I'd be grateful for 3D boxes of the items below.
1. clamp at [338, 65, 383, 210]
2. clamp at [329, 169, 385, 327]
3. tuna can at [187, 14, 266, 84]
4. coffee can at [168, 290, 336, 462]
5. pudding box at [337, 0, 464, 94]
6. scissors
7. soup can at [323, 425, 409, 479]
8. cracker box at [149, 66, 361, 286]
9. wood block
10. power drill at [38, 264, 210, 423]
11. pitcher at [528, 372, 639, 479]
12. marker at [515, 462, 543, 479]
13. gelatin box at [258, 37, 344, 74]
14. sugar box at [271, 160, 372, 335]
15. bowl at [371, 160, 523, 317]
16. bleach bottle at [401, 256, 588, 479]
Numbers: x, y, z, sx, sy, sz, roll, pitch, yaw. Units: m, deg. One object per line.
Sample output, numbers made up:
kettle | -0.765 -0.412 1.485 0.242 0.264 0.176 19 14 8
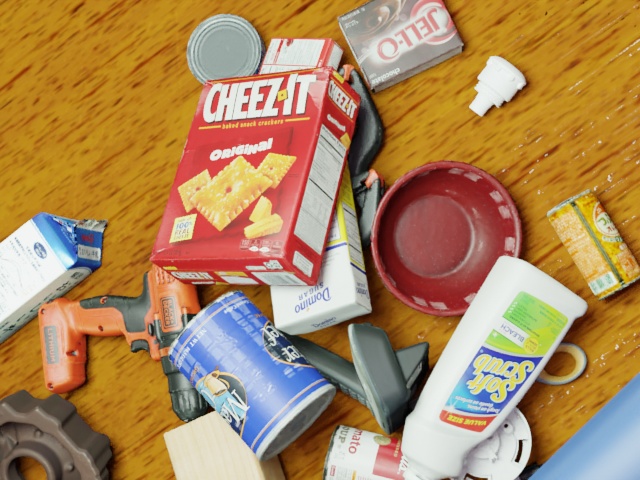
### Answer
clamp | 0.026 -0.083 1.165 0.164 0.036 0.210 16 93 9
clamp | 0.017 0.005 1.131 0.171 0.039 0.120 -45 81 13
tuna can | -0.104 -0.208 1.198 0.086 0.033 0.086 -1 86 10
coffee can | -0.068 0.134 1.063 0.103 0.102 0.140 -46 74 4
pudding box | 0.088 -0.224 1.163 0.113 0.039 0.090 -26 82 7
scissors | 0.195 0.147 1.130 0.202 0.016 0.096 -42 81 5
soup can | 0.060 0.238 1.121 0.102 0.068 0.068 12 88 11
cracker box | -0.064 -0.063 1.067 0.164 0.072 0.213 -1 65 32
wood block | -0.078 0.285 1.106 0.090 0.090 0.206 -25 68 7
power drill | -0.211 0.118 1.168 0.188 0.057 0.184 -11 78 16
pitcher | 0.320 0.226 1.054 0.243 0.144 0.149 -43 68 8
marker | 0.181 0.263 1.123 0.121 0.020 0.020 -25 82 7
gelatin box | -0.025 -0.182 1.163 0.089 0.030 0.073 10 76 38
sugar box | -0.007 0.001 1.084 0.093 0.048 0.176 -19 65 23
bowl | 0.126 -0.002 1.118 0.162 0.055 0.162 0 93 -10
bleach bottle | 0.162 0.146 1.068 0.102 0.068 0.251 32 85 -18
